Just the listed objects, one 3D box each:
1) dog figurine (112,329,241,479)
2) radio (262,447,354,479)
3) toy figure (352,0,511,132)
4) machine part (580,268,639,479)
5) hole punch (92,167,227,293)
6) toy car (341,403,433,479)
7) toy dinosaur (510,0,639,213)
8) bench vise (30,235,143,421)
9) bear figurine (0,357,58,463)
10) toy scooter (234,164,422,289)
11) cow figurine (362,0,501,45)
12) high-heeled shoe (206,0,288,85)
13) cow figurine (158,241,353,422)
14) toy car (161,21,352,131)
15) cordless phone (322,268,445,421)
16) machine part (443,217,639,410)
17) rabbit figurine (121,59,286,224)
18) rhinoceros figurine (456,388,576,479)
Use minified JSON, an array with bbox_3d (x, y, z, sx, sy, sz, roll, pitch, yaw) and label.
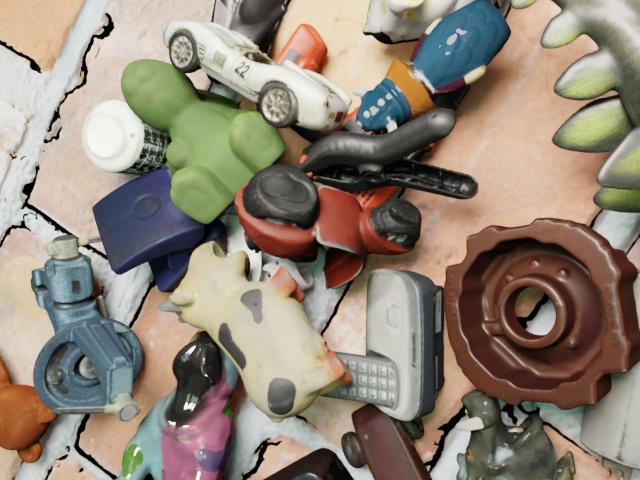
[{"bbox_3d":[-0.133,0.204,0.609,0.109,0.191,0.219,15,61,19],"label":"dog figurine"},{"bbox_3d":[0.016,0.353,0.578,0.131,0.073,0.229,-38,82,13],"label":"radio"},{"bbox_3d":[0.100,-0.151,0.493,0.154,0.057,0.064,-38,49,14],"label":"toy figure"},{"bbox_3d":[0.292,0.113,0.486,0.079,0.079,0.243,9,93,16],"label":"machine part"},{"bbox_3d":[-0.182,-0.018,0.603,0.116,0.092,0.142,-43,52,13],"label":"hole punch"},{"bbox_3d":[0.095,0.263,0.551,0.089,0.053,0.202,-35,63,15],"label":"toy car"},{"bbox_3d":[0.295,-0.097,0.401,0.198,0.105,0.471,-45,81,13],"label":"toy dinosaur"},{"bbox_3d":[-0.257,0.113,0.607,0.241,0.129,0.223,25,108,49],"label":"bench vise"},{"bbox_3d":[-0.442,0.206,0.686,0.196,0.132,0.120,37,108,19],"label":"bear figurine"},{"bbox_3d":[-0.001,-0.002,0.539,0.184,0.135,0.075,12,56,-13],"label":"toy scooter"},{"bbox_3d":[0.126,-0.237,0.522,0.167,0.098,0.068,-16,77,-14],"label":"cow figurine"},{"bbox_3d":[-0.082,-0.301,0.609,0.145,0.086,0.248,-20,65,46],"label":"high-heeled shoe"},{"bbox_3d":[-0.070,0.084,0.528,0.127,0.085,0.195,-32,71,-6],"label":"cow figurine"},{"bbox_3d":[-0.064,-0.160,0.513,0.202,0.073,0.056,34,115,19],"label":"toy car"},{"bbox_3d":[0.035,0.101,0.564,0.184,0.088,0.146,0,92,24],"label":"cordless phone"},{"bbox_3d":[0.198,0.065,0.491,0.180,0.056,0.179,-1,89,45],"label":"machine part"},{"bbox_3d":[-0.124,-0.123,0.567,0.121,0.159,0.170,-42,99,12],"label":"rabbit figurine"},{"bbox_3d":[0.193,0.237,0.526,0.112,0.073,0.190,-16,88,27],"label":"rhinoceros figurine"}]
